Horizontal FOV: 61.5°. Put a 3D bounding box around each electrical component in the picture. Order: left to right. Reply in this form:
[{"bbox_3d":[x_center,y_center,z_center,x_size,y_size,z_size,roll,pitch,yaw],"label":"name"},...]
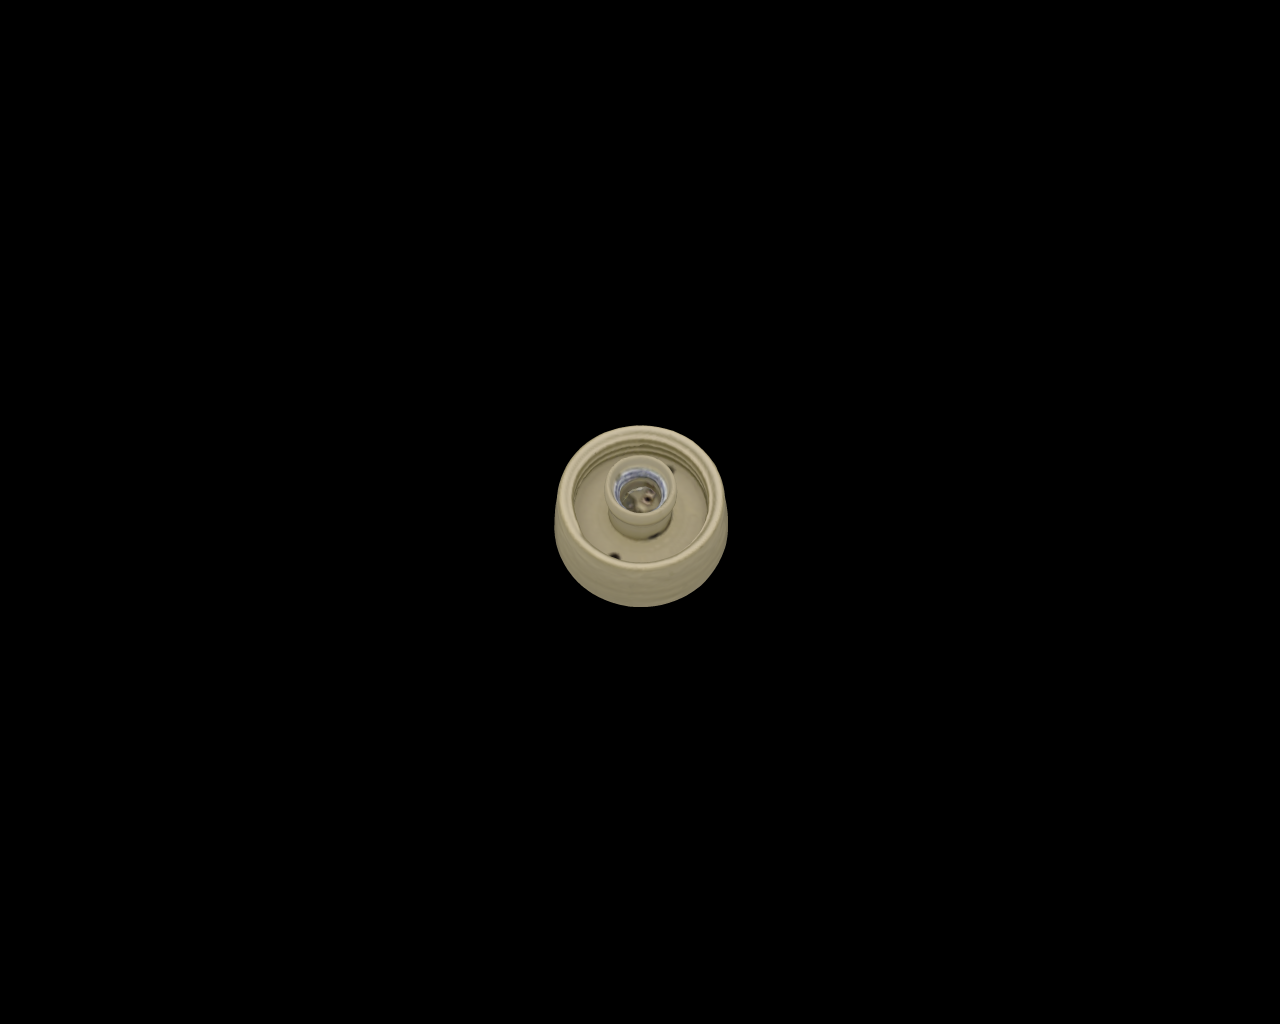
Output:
[{"bbox_3d":[0.001,-0.003,0.650,0.108,0.108,0.060,0,-27,0],"label":"electrical component"}]
